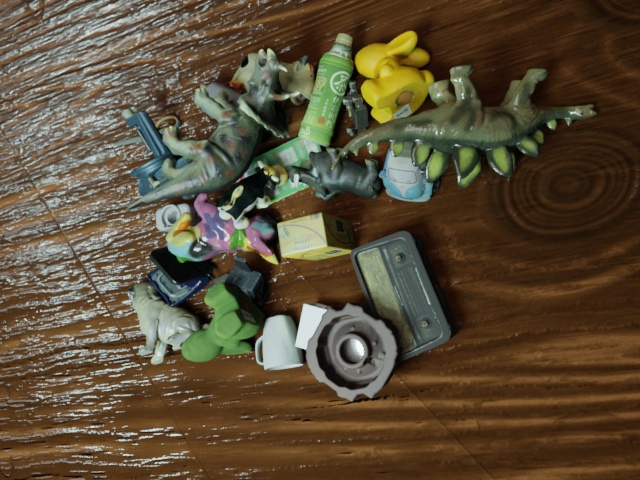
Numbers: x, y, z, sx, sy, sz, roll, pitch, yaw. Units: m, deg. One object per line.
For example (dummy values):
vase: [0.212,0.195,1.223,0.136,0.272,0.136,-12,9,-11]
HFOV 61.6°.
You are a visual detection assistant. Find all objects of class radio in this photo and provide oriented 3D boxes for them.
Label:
radio: [0.161,0.103,1.026,0.131,0.073,0.229,-25,79,21]

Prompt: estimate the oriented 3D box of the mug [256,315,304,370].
mug: [-0.088,0.215,1.126,0.110,0.080,0.107,-19,68,35]

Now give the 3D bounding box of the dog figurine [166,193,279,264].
dog figurine: [-0.194,0.002,1.155,0.219,0.108,0.191,32,75,17]

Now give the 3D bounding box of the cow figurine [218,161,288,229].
cow figurine: [-0.136,-0.106,1.095,0.068,0.098,0.167,39,74,15]

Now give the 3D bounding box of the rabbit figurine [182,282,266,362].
rabbit figurine: [-0.209,0.187,1.125,0.170,0.159,0.121,-39,62,11]

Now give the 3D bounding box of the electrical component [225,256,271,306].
electrical component: [-0.157,0.086,1.135,0.075,0.119,0.048,17,62,21]

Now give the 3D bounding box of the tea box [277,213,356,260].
tea box: [-0.002,-0.003,1.049,0.098,0.169,0.068,-13,80,23]

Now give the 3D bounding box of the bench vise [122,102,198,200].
bench vise: [-0.360,-0.195,1.215,0.224,0.129,0.240,-17,107,43]

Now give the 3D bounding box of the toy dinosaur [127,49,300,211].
toy dinosaur: [-0.194,-0.180,1.063,0.192,0.131,0.404,32,88,15]

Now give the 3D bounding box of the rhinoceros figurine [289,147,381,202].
rhinoceros figurine: [0.033,-0.132,1.091,0.190,0.073,0.112,12,105,11]

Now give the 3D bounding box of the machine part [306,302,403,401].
machine part: [0.064,0.204,0.996,0.180,0.056,0.179,-1,87,25]

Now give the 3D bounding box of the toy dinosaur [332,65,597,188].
toy dinosaur: [0.252,-0.197,0.942,0.472,0.105,0.198,-3,83,-1]

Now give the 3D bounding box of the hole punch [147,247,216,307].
hole punch: [-0.317,0.075,1.212,0.142,0.116,0.092,41,129,24]

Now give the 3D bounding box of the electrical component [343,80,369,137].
electrical component: [0.069,-0.257,1.078,0.045,0.102,0.078,-17,59,-3]

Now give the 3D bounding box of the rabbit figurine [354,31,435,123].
rabbit figurine: [0.134,-0.332,1.050,0.162,0.121,0.173,-42,54,14]

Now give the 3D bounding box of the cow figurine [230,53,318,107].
cow figurine: [-0.087,-0.347,1.157,0.195,0.085,0.127,30,104,22]

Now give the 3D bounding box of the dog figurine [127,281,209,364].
dog figurine: [-0.343,0.163,1.227,0.172,0.121,0.191,-12,61,-12]

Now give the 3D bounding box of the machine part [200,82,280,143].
machine part: [-0.180,-0.284,1.191,0.243,0.079,0.079,31,98,20]

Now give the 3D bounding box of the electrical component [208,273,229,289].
electrical component: [-0.208,0.110,1.206,0.094,0.021,0.063,-26,77,18]

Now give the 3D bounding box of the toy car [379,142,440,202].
toy car: [0.175,-0.155,1.024,0.109,0.103,0.161,13,94,22]
